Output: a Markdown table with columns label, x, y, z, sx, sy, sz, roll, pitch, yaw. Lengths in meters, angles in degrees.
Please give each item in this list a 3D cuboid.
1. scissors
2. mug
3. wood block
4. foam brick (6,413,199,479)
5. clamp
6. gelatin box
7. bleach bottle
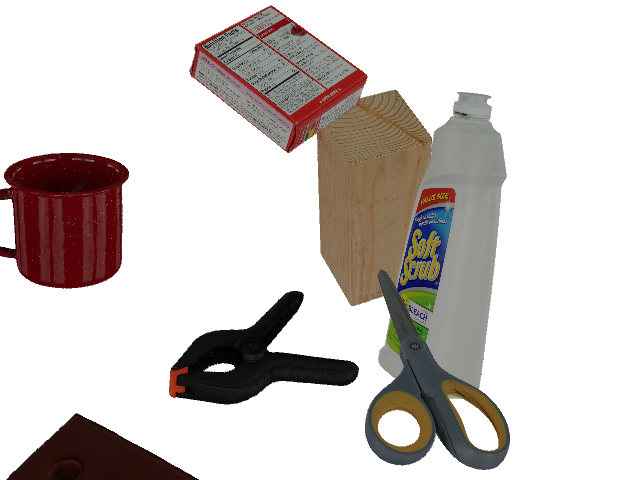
| label | x | y | z | sx | sy | sz | roll | pitch | yaw |
| --- | --- | --- | --- | --- | --- | --- | --- | --- | --- |
| scissors | 0.049 | 0.083 | 0.704 | 0.096 | 0.016 | 0.202 | -12 | 36 | -23 |
| mug | -0.207 | -0.014 | 0.824 | 0.117 | 0.081 | 0.093 | -4 | 25 | -19 |
| wood block | 0.054 | -0.041 | 1.114 | 0.090 | 0.206 | 0.091 | -16 | 47 | -14 |
| foam brick | -0.085 | 0.119 | 0.437 | 0.078 | 0.051 | 0.052 | 21 | 45 | 26 |
| clamp | -0.062 | 0.100 | 0.987 | 0.171 | 0.039 | 0.120 | -7 | 36 | -21 |
| gelatin box | -0.027 | -0.105 | 0.684 | 0.089 | 0.030 | 0.073 | 38 | 51 | 16 |
| bleach bottle | 0.108 | 0.001 | 0.901 | 0.068 | 0.251 | 0.103 | 1 | 14 | -24 |
